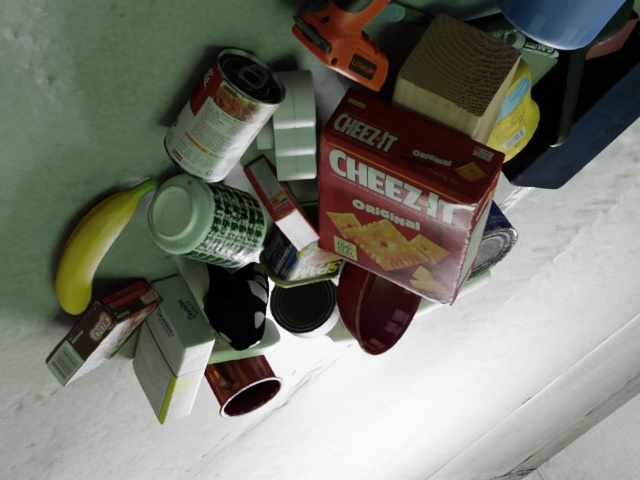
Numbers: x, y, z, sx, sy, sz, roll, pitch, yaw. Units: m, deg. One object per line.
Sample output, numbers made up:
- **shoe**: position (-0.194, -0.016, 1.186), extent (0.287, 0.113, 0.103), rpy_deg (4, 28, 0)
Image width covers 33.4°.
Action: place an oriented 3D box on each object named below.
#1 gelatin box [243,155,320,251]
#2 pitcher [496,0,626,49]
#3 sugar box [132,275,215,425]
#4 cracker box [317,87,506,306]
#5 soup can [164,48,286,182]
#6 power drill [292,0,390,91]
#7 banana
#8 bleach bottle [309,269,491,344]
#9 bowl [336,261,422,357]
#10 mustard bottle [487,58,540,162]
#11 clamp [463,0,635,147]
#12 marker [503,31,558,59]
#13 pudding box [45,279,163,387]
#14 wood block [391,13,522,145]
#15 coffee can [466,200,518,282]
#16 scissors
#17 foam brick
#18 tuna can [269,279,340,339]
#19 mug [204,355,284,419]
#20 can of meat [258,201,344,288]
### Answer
- **gelatin box**: position (-0.038, -0.037, 1.101), extent (0.030, 0.073, 0.089), rpy_deg (-33, 154, 3)
- **pitcher**: position (0.247, -0.278, 0.911), extent (0.149, 0.145, 0.243), rpy_deg (-12, 149, -33)
- **sugar box**: position (-0.170, 0.128, 1.226), extent (0.048, 0.093, 0.176), rpy_deg (-15, 150, -31)
- **cracker box**: position (0.082, -0.035, 1.064), extent (0.072, 0.164, 0.214), rpy_deg (-59, 165, -26)
- **soup can**: position (-0.085, -0.108, 0.936), extent (0.068, 0.068, 0.102), rpy_deg (-2, 141, -45)
- **power drill**: position (0.075, -0.219, 0.902), extent (0.188, 0.057, 0.184), rpy_deg (-53, 148, 15)
- **banana**: position (-0.222, 0.018, 1.042), extent (0.069, 0.037, 0.198), rpy_deg (-5, 144, -44)
- **bleach bottle**: position (0.092, 0.062, 1.404), extent (0.251, 0.102, 0.068), rpy_deg (-24, 161, -2)
- **bowl**: position (0.068, 0.056, 1.289), extent (0.161, 0.055, 0.162), rpy_deg (-32, 132, -46)
- **mustard bottle**: position (0.187, -0.152, 1.156), extent (0.096, 0.058, 0.191), rpy_deg (-41, 154, -2)
- **clamp**: position (0.253, -0.209, 1.069), extent (0.210, 0.164, 0.036), rpy_deg (-41, -162, -4)
- **marker**: position (0.239, -0.210, 1.157), extent (0.120, 0.020, 0.020), rpy_deg (1, 139, -47)
- **pudding box**: position (-0.230, 0.098, 1.141), extent (0.114, 0.039, 0.089), rpy_deg (-44, 172, 28)
- **wood block**: position (0.121, -0.116, 1.068), extent (0.090, 0.090, 0.206), rpy_deg (-57, 169, -25)
- **coffee can**: position (0.147, -0.033, 1.228), extent (0.102, 0.140, 0.103), rpy_deg (-25, 153, -14)
- **scissors**: position (0.050, -0.199, 0.977), extent (0.096, 0.016, 0.201), rpy_deg (-42, 152, 14)
- **foam brick**: position (0.288, -0.230, 1.137), extent (0.078, 0.053, 0.051), rpy_deg (-19, 151, -25)
- **tuna can**: position (-0.017, 0.077, 1.309), extent (0.086, 0.086, 0.033), rpy_deg (-34, 155, 4)
- **mug**: position (-0.111, 0.170, 1.374), extent (0.093, 0.081, 0.117), rpy_deg (-40, 153, 17)
- **can of meat**: position (-0.008, 0.002, 1.222), extent (0.101, 0.057, 0.084), rpy_deg (-9, 143, -38)
